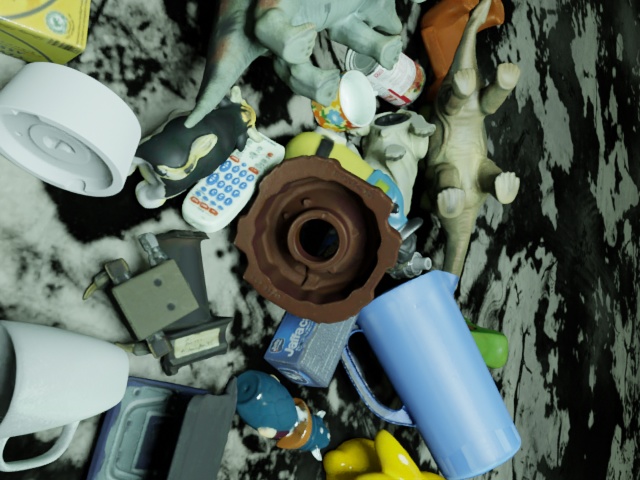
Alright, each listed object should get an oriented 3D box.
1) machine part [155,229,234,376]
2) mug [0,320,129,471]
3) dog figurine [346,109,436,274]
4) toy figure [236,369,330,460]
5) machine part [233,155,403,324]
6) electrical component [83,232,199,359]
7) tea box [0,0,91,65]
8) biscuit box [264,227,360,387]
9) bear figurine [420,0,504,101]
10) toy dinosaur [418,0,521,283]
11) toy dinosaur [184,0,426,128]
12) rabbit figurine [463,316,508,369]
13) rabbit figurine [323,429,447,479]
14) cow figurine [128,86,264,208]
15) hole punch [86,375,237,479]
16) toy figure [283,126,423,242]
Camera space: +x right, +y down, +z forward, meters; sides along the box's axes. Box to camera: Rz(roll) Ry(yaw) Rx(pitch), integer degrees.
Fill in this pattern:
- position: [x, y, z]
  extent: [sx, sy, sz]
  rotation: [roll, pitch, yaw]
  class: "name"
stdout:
- position: [-0.131, 0.057, 0.533]
  extent: [0.084, 0.039, 0.138]
  rotation: [-14, 100, -38]
  class: "machine part"
- position: [-0.207, 0.118, 0.419]
  extent: [0.107, 0.081, 0.109]
  rotation: [14, 74, -54]
  class: "mug"
- position: [0.103, -0.069, 0.756]
  extent: [0.172, 0.121, 0.190]
  rotation: [-42, 132, -35]
  class: "dog figurine"
- position: [-0.041, 0.198, 0.608]
  extent: [0.154, 0.058, 0.064]
  rotation: [51, 61, -39]
  class: "toy figure"
- position: [-0.001, -0.002, 0.578]
  extent: [0.056, 0.179, 0.179]
  rotation: [-48, 129, -77]
  class: "machine part"
- position: [-0.158, 0.054, 0.481]
  extent: [0.078, 0.045, 0.102]
  rotation: [-37, 98, -32]
  class: "electrical component"
- position: [-0.231, -0.233, 0.414]
  extent: [0.098, 0.068, 0.169]
  rotation: [12, 81, -45]
  class: "tea box"
- position: [0.009, 0.077, 0.663]
  extent: [0.062, 0.059, 0.202]
  rotation: [49, 55, -35]
  class: "biscuit box"
- position: [0.220, -0.277, 0.855]
  extent: [0.120, 0.132, 0.195]
  rotation: [0, 82, -42]
  class: "bear figurine"
- position: [0.198, -0.094, 0.770]
  extent: [0.105, 0.199, 0.470]
  rotation: [3, 103, -4]
  class: "toy dinosaur"
- position: [-0.024, -0.243, 0.563]
  extent: [0.405, 0.192, 0.131]
  rotation: [-32, 148, -36]
  class: "toy dinosaur"
- position: [0.191, 0.208, 0.815]
  extent: [0.159, 0.121, 0.170]
  rotation: [6, 99, -43]
  class: "rabbit figurine"
- position: [0.098, 0.303, 0.667]
  extent: [0.122, 0.173, 0.162]
  rotation: [-52, 128, -30]
  class: "rabbit figurine"
- position: [-0.110, -0.100, 0.517]
  extent: [0.167, 0.098, 0.068]
  rotation: [-46, 115, -37]
  class: "cow figurine"
- position: [-0.140, 0.188, 0.495]
  extent: [0.115, 0.092, 0.142]
  rotation: [60, 39, -68]
  class: "hole punch"
- position: [0.034, -0.059, 0.635]
  extent: [0.180, 0.082, 0.089]
  rotation: [44, 46, -1]
  class: "toy figure"
